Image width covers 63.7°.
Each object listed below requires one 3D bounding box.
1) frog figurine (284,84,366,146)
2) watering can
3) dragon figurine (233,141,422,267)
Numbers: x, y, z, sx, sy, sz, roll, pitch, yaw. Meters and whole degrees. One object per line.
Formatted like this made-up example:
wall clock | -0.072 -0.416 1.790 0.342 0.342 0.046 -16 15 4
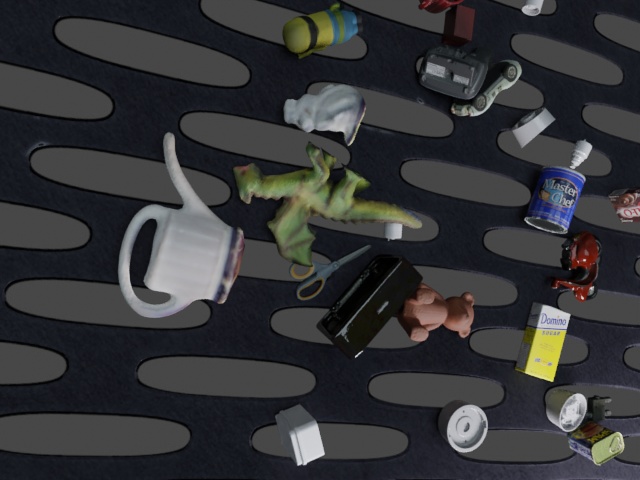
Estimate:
frog figurine | 0.010 -0.276 1.076 0.159 0.120 0.141 22 51 -9
watering can | -0.250 -0.015 0.990 0.223 0.104 0.349 16 86 -19
dragon figurine | 0.003 -0.055 1.092 0.408 0.123 0.242 34 94 -12
